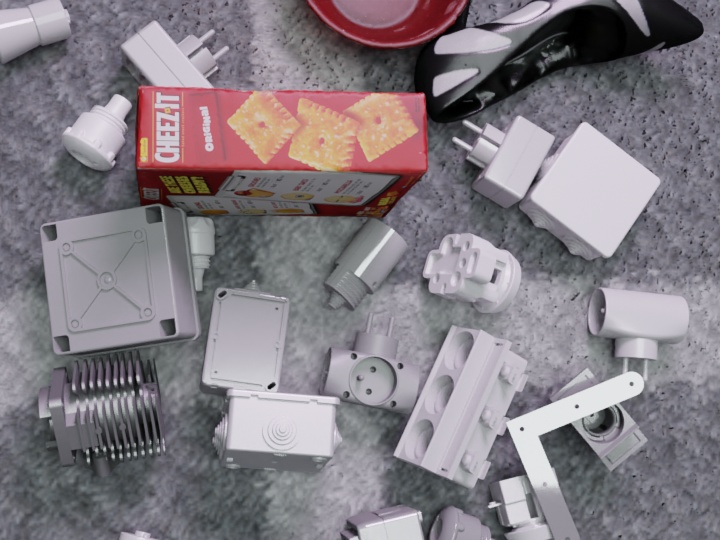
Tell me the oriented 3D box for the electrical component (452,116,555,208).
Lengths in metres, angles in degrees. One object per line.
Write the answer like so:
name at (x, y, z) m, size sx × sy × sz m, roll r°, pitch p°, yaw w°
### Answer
electrical component at (0.119, -0.104, 0.949) m, size 0.077 × 0.047 × 0.065 m, roll 30°, pitch 79°, yaw -4°

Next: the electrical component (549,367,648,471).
electrical component at (0.202, 0.126, 0.924) m, size 0.042 × 0.064 × 0.081 m, roll -39°, pitch 91°, yaw 1°

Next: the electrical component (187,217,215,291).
electrical component at (-0.138, -0.013, 0.900) m, size 0.035 × 0.035 × 0.061 m, roll -1°, pitch 86°, yaw -10°

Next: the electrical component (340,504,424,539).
electrical component at (0.024, 0.247, 0.881) m, size 0.061 × 0.062 × 0.096 m, roll -11°, pitch 85°, yaw -11°

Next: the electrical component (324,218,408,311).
electrical component at (0.000, 0.000, 0.917) m, size 0.043 × 0.043 × 0.081 m, roll 38°, pitch 78°, yaw -3°

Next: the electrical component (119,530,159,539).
electrical component at (-0.182, 0.242, 0.858) m, size 0.044 × 0.044 × 0.065 m, roll 15°, pitch 76°, yaw -8°

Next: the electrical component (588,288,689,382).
electrical component at (0.245, 0.058, 0.951) m, size 0.077 × 0.043 × 0.079 m, roll 6°, pitch 82°, yaw -9°

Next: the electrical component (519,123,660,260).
electrical component at (0.202, -0.067, 0.957) m, size 0.100 × 0.048 × 0.099 m, roll 37°, pitch 79°, yaw -3°

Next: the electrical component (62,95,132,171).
electrical component at (-0.214, -0.117, 0.896) m, size 0.048 × 0.048 × 0.062 m, roll 32°, pitch 72°, yaw -4°

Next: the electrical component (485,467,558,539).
electrical component at (0.142, 0.203, 0.915) m, size 0.066 × 0.048 × 0.055 m, roll -12°, pitch 77°, yaw -11°

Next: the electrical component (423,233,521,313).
electrical component at (0.100, 0.004, 0.921) m, size 0.057 × 0.078 × 0.058 m, roll 22°, pitch 79°, yaw -28°

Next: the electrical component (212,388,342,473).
electrical component at (-0.067, 0.131, 0.862) m, size 0.100 × 0.099 × 0.048 m, roll 6°, pitch 70°, yaw -9°

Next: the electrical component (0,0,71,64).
electrical component at (-0.275, -0.203, 0.898) m, size 0.065 × 0.044 × 0.044 m, roll -21°, pitch 87°, yaw -16°

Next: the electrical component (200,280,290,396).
electrical component at (-0.095, 0.057, 0.889) m, size 0.062 × 0.061 × 0.096 m, roll 9°, pitch 74°, yaw -8°

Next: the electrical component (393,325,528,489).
electrical component at (0.088, 0.116, 0.906) m, size 0.063 × 0.079 × 0.121 m, roll 31°, pitch 78°, yaw -27°

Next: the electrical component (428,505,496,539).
electrical component at (0.092, 0.228, 0.904) m, size 0.062 × 0.048 × 0.048 m, roll 21°, pitch 80°, yaw -13°

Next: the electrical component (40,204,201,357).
electrical component at (-0.191, 0.009, 0.860) m, size 0.109 × 0.056 × 0.108 m, roll -9°, pitch 84°, yaw 11°

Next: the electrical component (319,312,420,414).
electrical component at (0.011, 0.076, 0.909) m, size 0.077 × 0.044 × 0.079 m, roll 12°, pitch 81°, yaw -8°

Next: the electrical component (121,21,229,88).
electrical component at (-0.147, -0.173, 0.913) m, size 0.076 × 0.047 × 0.083 m, roll -41°, pitch 91°, yaw -12°
